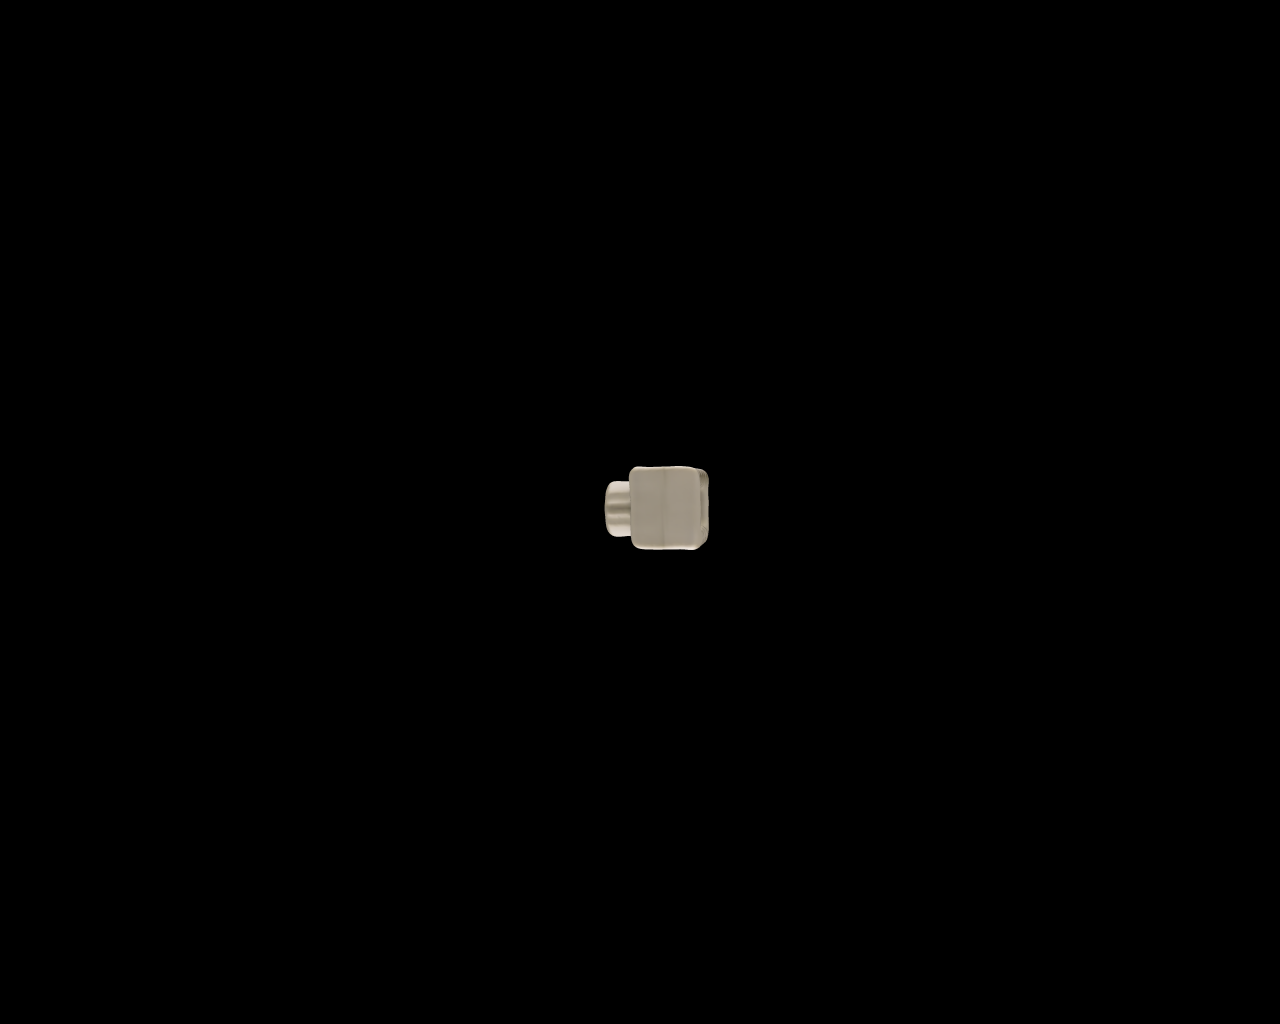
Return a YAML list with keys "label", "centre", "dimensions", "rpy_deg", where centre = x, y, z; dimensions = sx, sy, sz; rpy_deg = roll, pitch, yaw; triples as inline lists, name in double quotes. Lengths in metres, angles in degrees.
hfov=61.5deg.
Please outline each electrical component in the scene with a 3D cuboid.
- label: "electrical component"
  centre: [0.001, -0.003, 0.650]
  dimensions: [0.076, 0.047, 0.083]
  rpy_deg: [0, 0, 8]
